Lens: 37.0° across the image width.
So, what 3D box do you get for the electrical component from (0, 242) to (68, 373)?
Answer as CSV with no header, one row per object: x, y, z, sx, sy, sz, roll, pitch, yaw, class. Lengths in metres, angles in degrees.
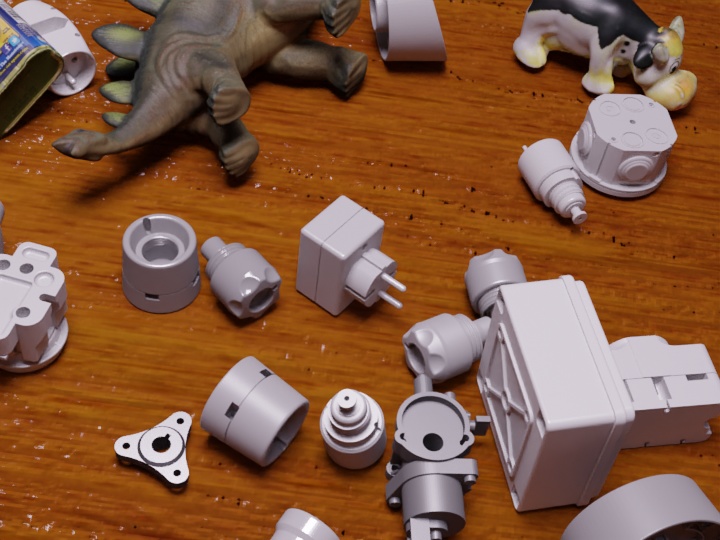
-0.222,0.030,0.701,0.058,0.057,0.078,15,50,5,electrical component

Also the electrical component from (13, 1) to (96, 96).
-0.269,-0.175,0.876,0.079,0.043,0.077,-29,59,-28,electrical component

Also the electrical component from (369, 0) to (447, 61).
0.043,-0.228,0.933,0.064,0.099,0.099,-7,51,-6,electrical component

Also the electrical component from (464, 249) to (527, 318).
0.100,0.020,0.764,0.043,0.043,0.062,-4,52,-11,electrical component

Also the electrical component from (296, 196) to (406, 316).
0.000,0.000,0.752,0.077,0.065,0.047,34,54,20,electrical component

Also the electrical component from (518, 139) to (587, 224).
0.156,-0.068,0.848,0.040,0.040,0.078,-12,53,-18,electrical component

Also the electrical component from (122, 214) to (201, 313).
-0.139,-0.006,0.750,0.055,0.047,0.055,4,50,-5,electrical component

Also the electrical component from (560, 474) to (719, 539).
0.166,0.166,0.618,0.099,0.099,0.064,-10,46,-16,electrical component

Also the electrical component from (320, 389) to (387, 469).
-0.005,0.095,0.668,0.040,0.078,0.040,-2,61,4,electrical component

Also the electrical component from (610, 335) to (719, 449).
0.190,0.082,0.720,0.089,0.050,0.055,-3,51,-11,electrical component

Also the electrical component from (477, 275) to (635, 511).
0.118,0.078,0.675,0.056,0.108,0.108,-6,51,-9,electrical component

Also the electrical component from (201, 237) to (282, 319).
-0.087,0.002,0.753,0.043,0.043,0.062,-30,58,-28,electrical component

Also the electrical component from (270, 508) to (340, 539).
-0.039,0.168,0.623,0.040,0.040,0.046,28,58,15,electrical component

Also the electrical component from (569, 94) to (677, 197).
0.215,-0.102,0.878,0.080,0.051,0.080,4,50,-5,electrical component

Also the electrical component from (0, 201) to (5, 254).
-0.265,-0.029,0.732,0.043,0.077,0.079,5,50,-3,electrical component

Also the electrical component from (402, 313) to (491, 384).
0.064,0.050,0.734,0.062,0.043,0.043,-20,55,-25,electrical component

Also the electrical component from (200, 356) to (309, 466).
-0.065,0.090,0.676,0.047,0.055,0.055,33,53,14,electrical component
